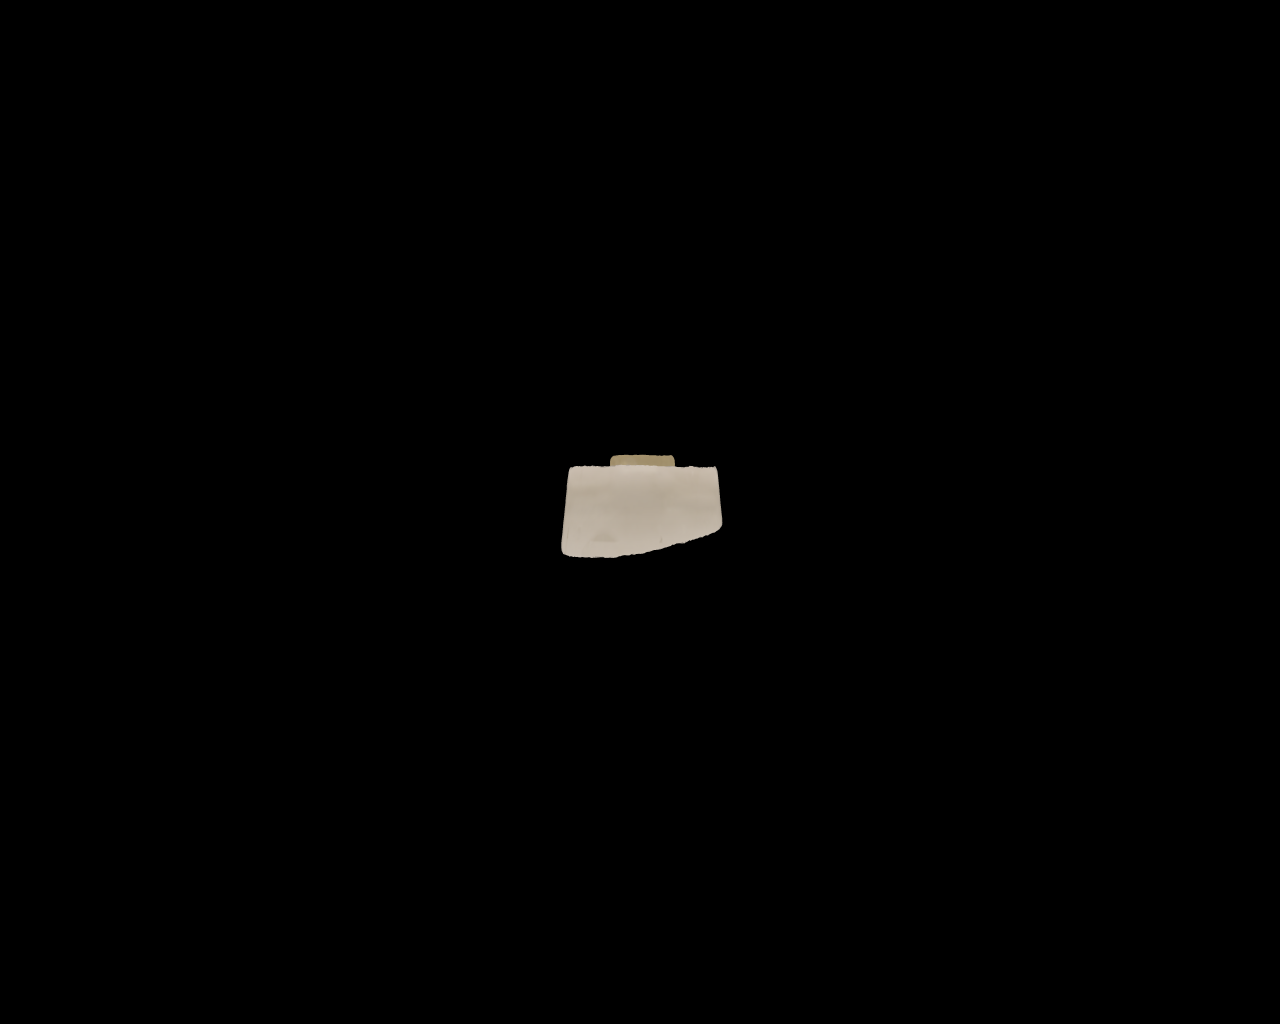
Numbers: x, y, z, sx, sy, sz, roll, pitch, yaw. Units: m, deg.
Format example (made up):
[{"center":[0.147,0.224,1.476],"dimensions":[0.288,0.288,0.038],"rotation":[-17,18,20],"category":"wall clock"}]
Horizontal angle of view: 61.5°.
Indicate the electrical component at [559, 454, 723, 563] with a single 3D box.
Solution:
[{"center":[0.001,-0.003,0.650],"dimensions":[0.099,0.064,0.099],"rotation":[0,0,0],"category":"electrical component"}]
